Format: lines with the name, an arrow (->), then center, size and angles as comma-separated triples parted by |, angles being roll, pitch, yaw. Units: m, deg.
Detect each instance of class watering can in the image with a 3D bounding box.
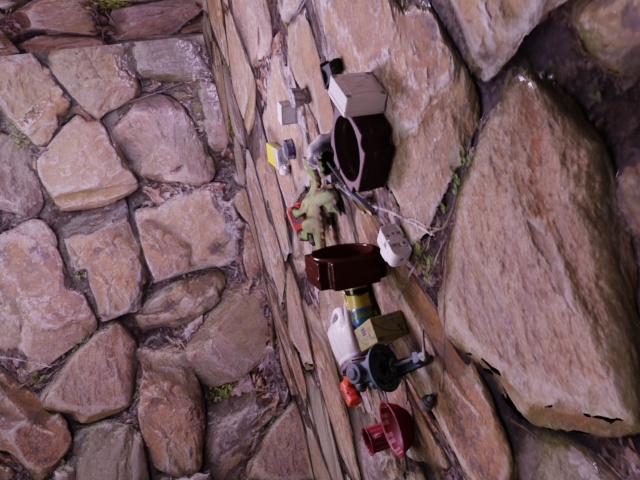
watering can -> 0.094, 0.321, 1.724 | 0.340, 0.104, 0.229 | 103, 149, -56

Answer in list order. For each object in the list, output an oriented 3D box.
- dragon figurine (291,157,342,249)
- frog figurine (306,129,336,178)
dragon figurine -> 0.005, -0.088, 1.750 | 0.239, 0.123, 0.415 | -44, 61, 62
frog figurine -> 0.015, -0.275, 1.544 | 0.135, 0.122, 0.163 | -54, 30, 25
